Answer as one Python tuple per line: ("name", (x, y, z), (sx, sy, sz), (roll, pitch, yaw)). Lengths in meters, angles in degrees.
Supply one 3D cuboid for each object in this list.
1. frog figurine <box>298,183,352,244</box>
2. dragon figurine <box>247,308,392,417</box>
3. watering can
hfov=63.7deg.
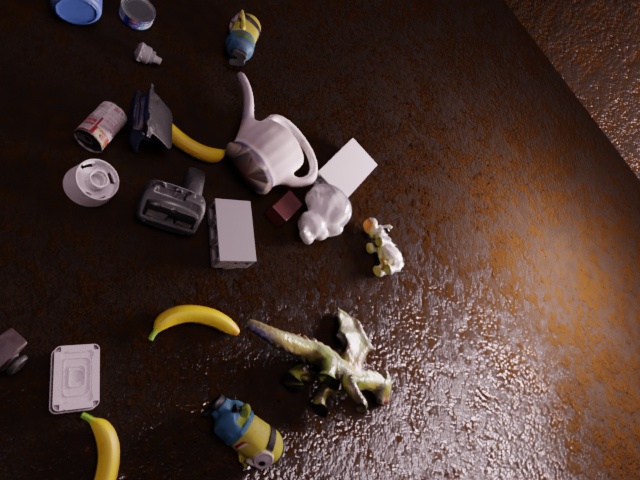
("frog figurine", (0.004, -0.067, 1.324), (0.162, 0.122, 0.136), (-44, 115, -49))
("dragon figurine", (0.027, 0.262, 1.217), (0.408, 0.120, 0.248), (47, 35, -8))
("watering can", (-0.154, -0.260, 1.321), (0.347, 0.102, 0.228), (48, 52, -3))
